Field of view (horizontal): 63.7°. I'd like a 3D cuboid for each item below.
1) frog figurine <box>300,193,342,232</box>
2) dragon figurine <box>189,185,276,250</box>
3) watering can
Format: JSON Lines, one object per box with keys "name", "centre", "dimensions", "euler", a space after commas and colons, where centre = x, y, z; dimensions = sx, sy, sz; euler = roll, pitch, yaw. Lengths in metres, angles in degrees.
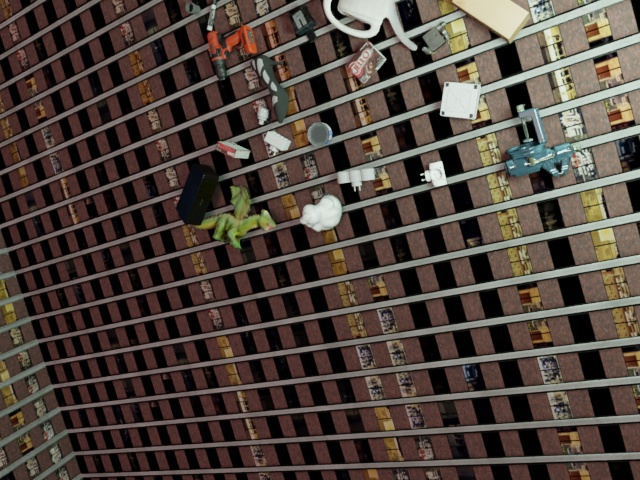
{"name": "frog figurine", "centre": [0.006, -0.092, 1.837], "dimensions": [0.123, 0.161, 0.135], "euler": [40, 113, 10]}
{"name": "dragon figurine", "centre": [-0.350, -0.100, 2.042], "dimensions": [0.413, 0.121, 0.243], "euler": [23, 91, 28]}
{"name": "watering can", "centre": [0.183, -0.762, 1.674], "dimensions": [0.348, 0.105, 0.221], "euler": [23, 108, 8]}
